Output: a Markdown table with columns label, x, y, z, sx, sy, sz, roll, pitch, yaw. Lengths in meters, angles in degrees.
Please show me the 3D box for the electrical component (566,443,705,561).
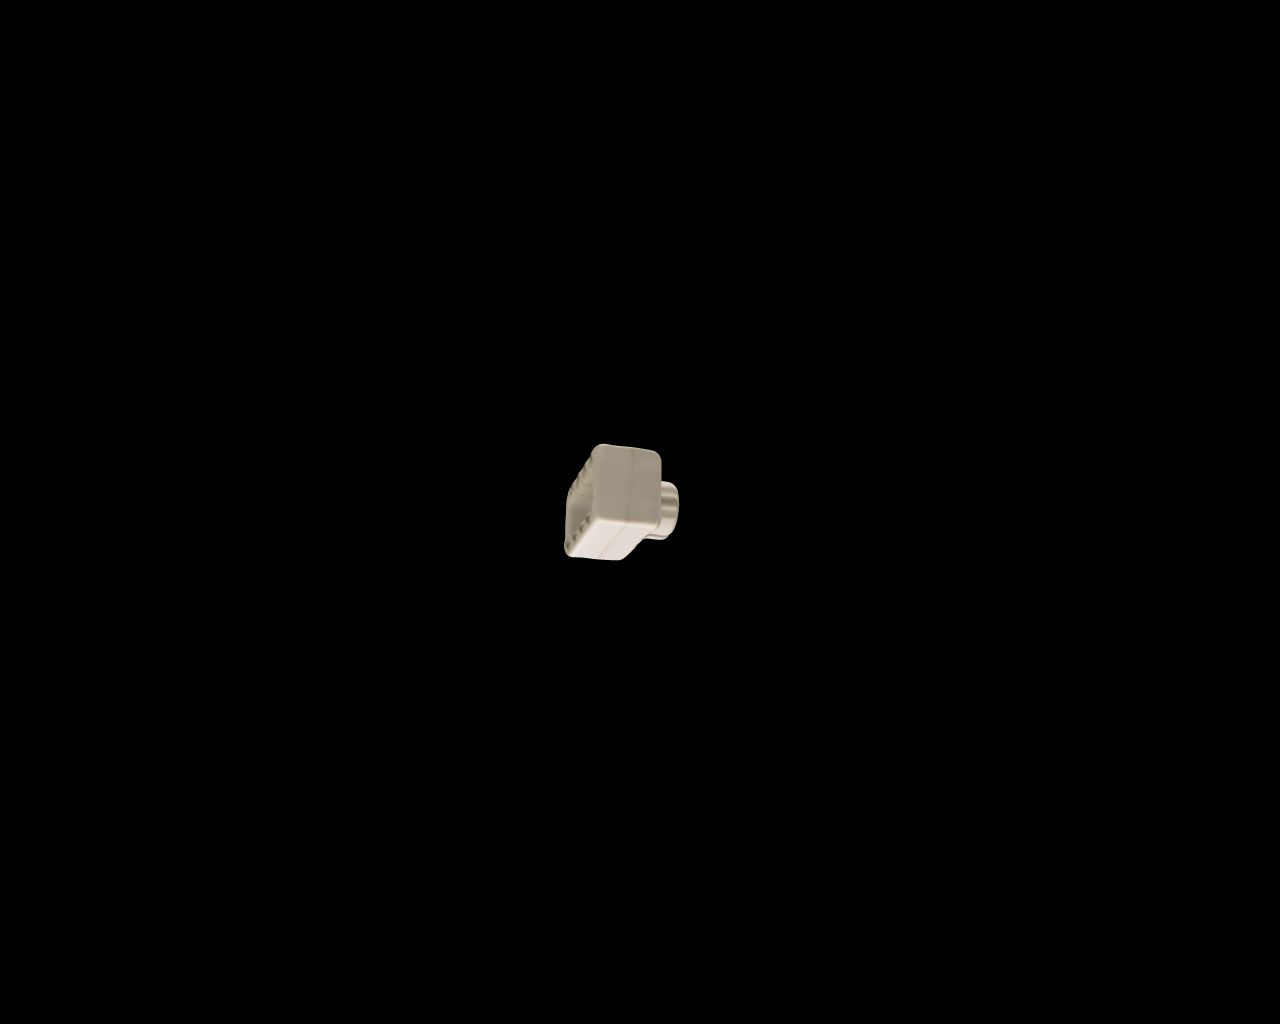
| label | x | y | z | sx | sy | sz | roll | pitch | yaw |
| --- | --- | --- | --- | --- | --- | --- | --- | --- | --- |
| electrical component | 0.001 | -0.003 | 0.650 | 0.076 | 0.047 | 0.083 | 5 | -19 | -15 |
